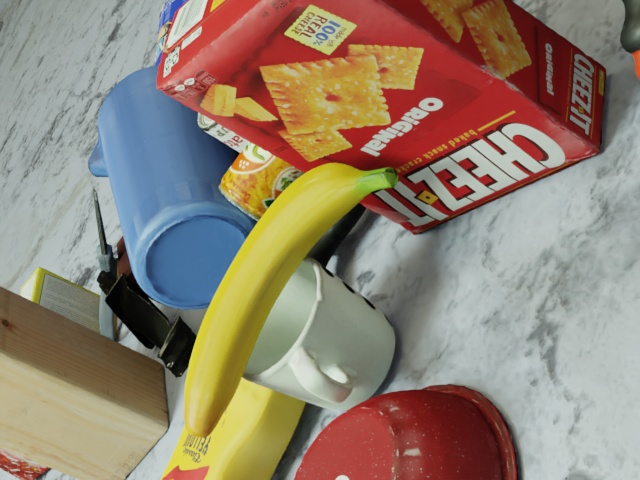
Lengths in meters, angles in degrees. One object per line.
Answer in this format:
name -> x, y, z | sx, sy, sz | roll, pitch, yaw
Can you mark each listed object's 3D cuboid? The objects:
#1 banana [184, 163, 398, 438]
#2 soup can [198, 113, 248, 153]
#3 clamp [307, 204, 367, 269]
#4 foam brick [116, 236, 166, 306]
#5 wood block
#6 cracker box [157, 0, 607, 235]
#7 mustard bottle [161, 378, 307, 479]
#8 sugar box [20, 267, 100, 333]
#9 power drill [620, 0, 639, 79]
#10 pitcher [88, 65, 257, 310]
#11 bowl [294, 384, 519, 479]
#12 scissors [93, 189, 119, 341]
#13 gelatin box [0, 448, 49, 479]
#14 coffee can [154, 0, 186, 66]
banana -> -0.032, 0.025, 0.645 | 0.198, 0.037, 0.070 | -55, 26, 5
soup can -> -0.041, -0.095, 0.880 | 0.069, 0.102, 0.068 | -40, 33, 33
clamp -> -0.005, 0.001, 0.790 | 0.210, 0.036, 0.165 | -57, 19, 0
foam brick -> -0.158, 0.014, 1.026 | 0.053, 0.051, 0.078 | -51, 28, 16
wood block -> -0.238, 0.118, 0.892 | 0.090, 0.205, 0.091 | -49, 28, 19
cracker box -> 0.035, -0.094, 0.629 | 0.164, 0.213, 0.072 | -26, 44, 48
mustard bottle -> -0.078, 0.178, 0.725 | 0.096, 0.058, 0.191 | 4, 68, 56
sugar box -> -0.258, 0.117, 1.049 | 0.048, 0.093, 0.176 | -43, 31, 32
power drill -> 0.154, -0.184, 0.554 | 0.057, 0.187, 0.184 | 133, 161, -74
pitcher -> -0.116, -0.054, 0.956 | 0.149, 0.144, 0.243 | -62, 28, 25
bowl -> 0.030, 0.144, 0.579 | 0.162, 0.055, 0.162 | -40, 34, 33
scissors -> -0.206, 0.035, 1.021 | 0.202, 0.016, 0.096 | 101, 168, -69
gelatin box -> -0.300, 0.195, 1.046 | 0.073, 0.089, 0.030 | -39, 25, 34
coffee can -> -0.119, -0.187, 1.101 | 0.103, 0.102, 0.140 | -43, 32, 30
